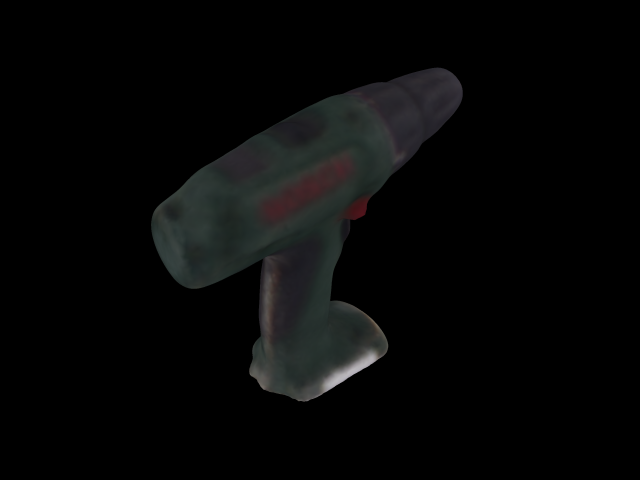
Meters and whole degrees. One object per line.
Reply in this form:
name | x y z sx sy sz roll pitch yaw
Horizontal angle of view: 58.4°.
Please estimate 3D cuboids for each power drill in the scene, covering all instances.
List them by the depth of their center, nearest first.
power drill | 0.004 0.001 0.400 0.230 0.208 0.075 -24 41 -31
